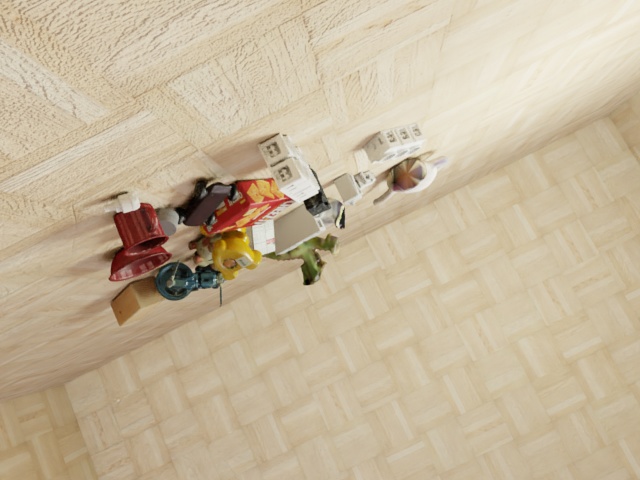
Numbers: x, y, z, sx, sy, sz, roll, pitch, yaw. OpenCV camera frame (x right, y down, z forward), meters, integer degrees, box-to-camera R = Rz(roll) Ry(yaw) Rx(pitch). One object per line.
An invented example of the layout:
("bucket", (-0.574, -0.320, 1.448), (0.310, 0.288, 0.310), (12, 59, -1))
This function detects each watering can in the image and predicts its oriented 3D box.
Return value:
("watering can", (0.308, -0.209, 1.887), (0.344, 0.105, 0.225), (-31, 169, 26))

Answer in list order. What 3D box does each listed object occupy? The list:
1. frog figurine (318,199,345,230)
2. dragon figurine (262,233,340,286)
("frog figurine", (0.006, -0.092, 1.820), (0.160, 0.121, 0.139), (9, -166, 16))
("dragon figurine", (-0.090, 0.064, 1.938), (0.405, 0.244, 0.123), (-33, 173, 30))
